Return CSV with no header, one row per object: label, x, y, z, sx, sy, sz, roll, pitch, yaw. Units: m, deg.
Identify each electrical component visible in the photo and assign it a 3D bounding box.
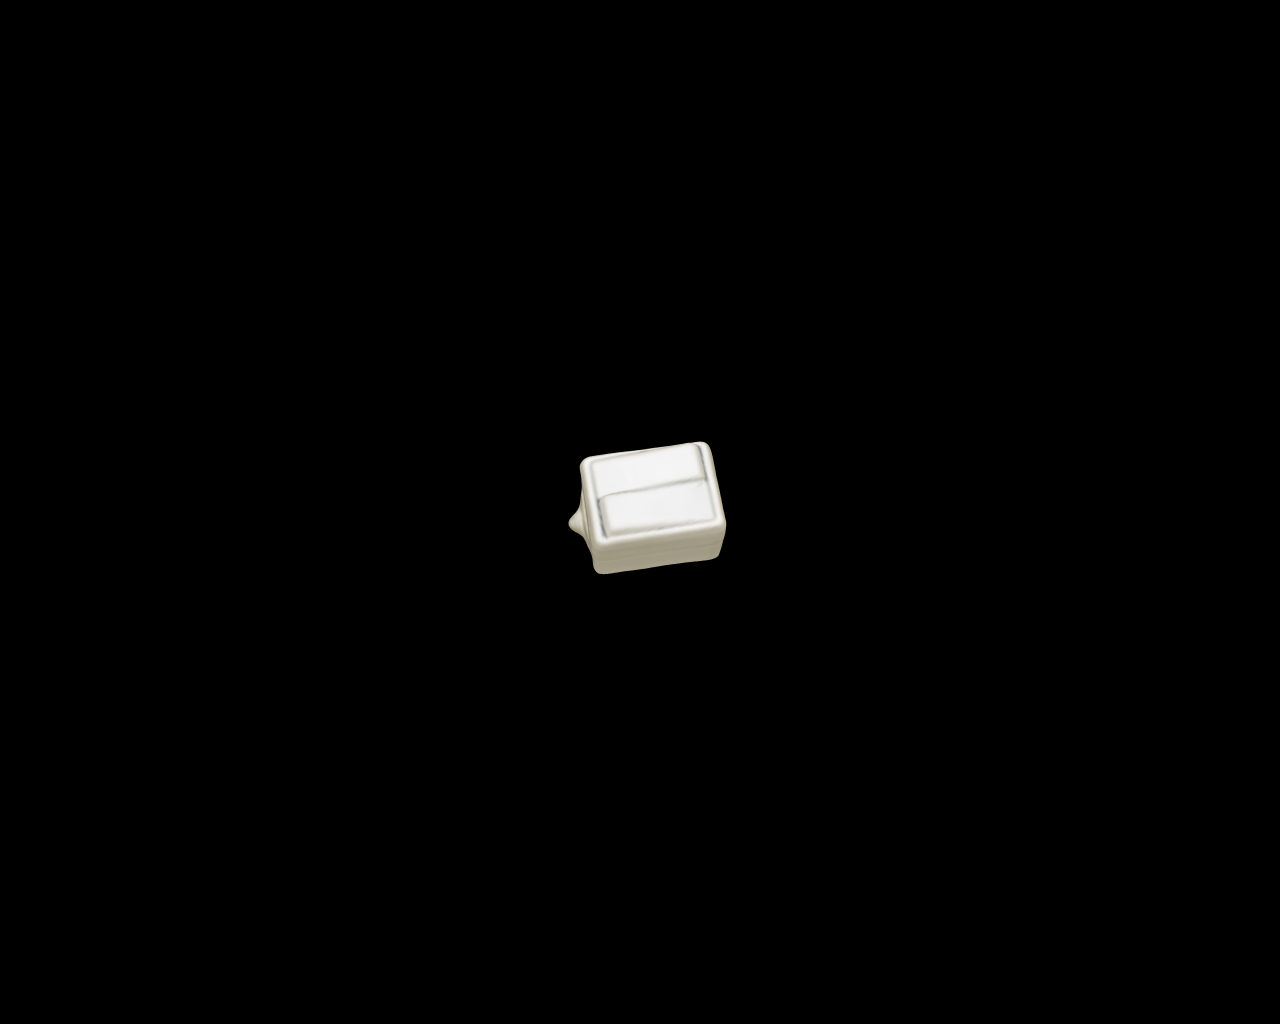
electrical component,0.001,-0.003,0.650,0.096,0.062,0.061,-8,-23,-3
